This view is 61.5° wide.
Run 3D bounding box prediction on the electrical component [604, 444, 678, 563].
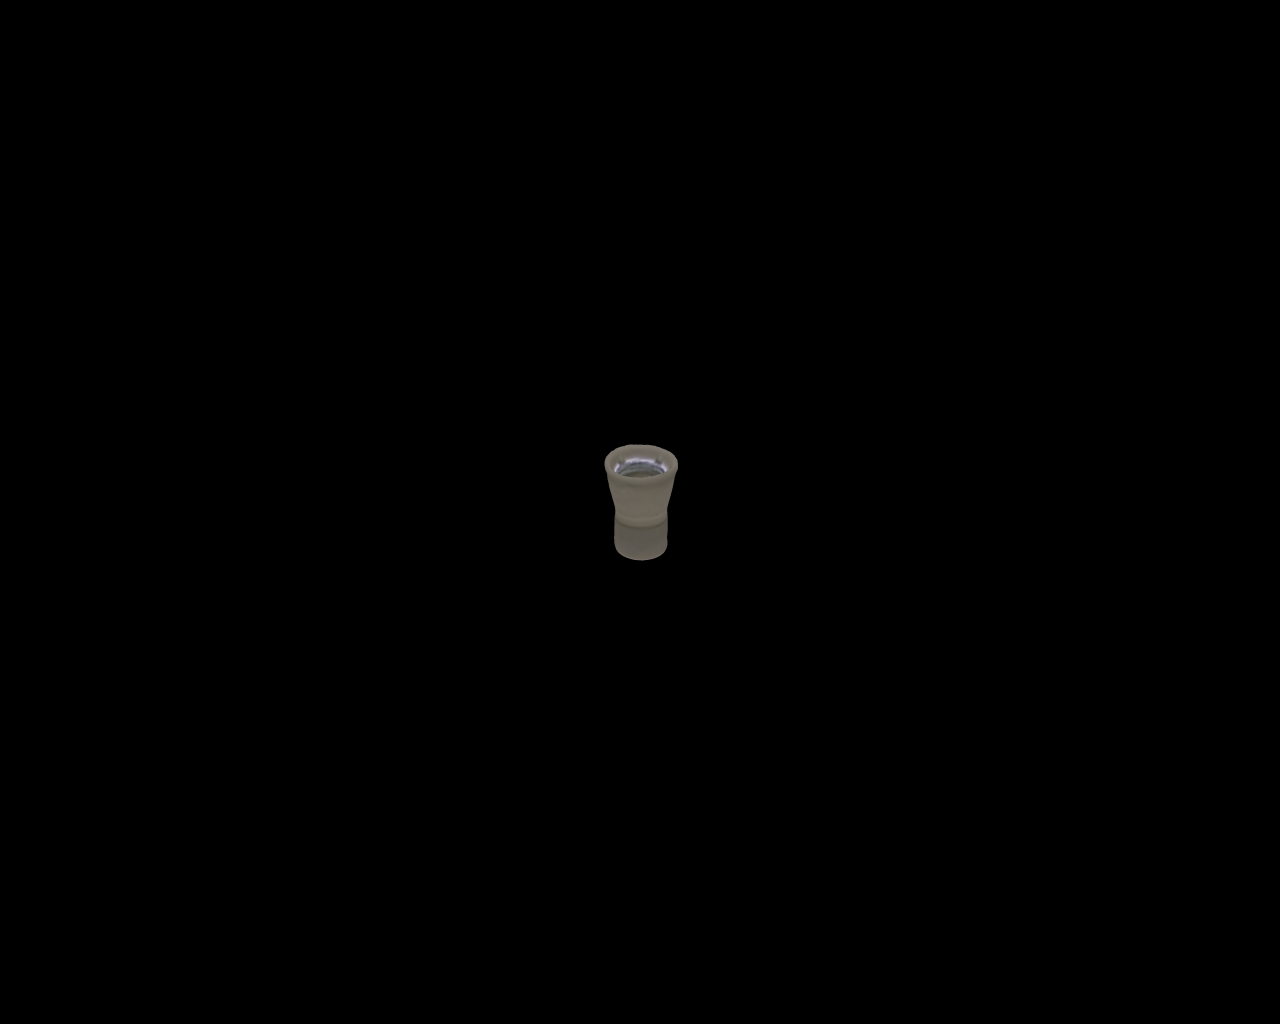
[{"bbox_3d":[0.001,-0.003,0.650,0.044,0.065,0.044,0,29,0],"label":"electrical component"}]
